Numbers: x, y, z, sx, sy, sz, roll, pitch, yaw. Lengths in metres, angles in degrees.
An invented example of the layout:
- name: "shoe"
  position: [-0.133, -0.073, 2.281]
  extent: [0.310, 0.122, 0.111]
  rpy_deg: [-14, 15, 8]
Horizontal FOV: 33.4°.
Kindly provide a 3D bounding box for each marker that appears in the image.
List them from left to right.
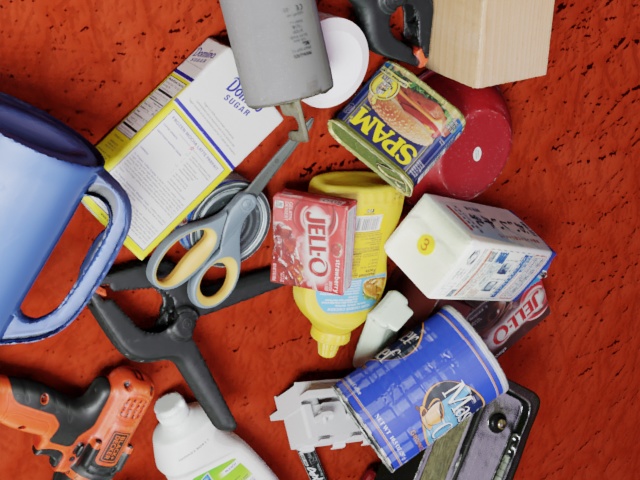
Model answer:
- name: "marker"
  position: [-0.005, 0.256, 1.179]
  extent: [0.020, 0.020, 0.121]
  rpy_deg: [-32, 128, -17]

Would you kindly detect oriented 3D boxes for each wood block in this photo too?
- name: "wood block"
  position: [0.157, -0.255, 0.977]
  extent: [0.090, 0.090, 0.206]
  rpy_deg: [-15, 121, -28]

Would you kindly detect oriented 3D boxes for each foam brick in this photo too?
- name: "foam brick"
  position: [0.108, 0.068, 1.121]
  extent: [0.051, 0.078, 0.053]
  rpy_deg: [22, 102, -40]

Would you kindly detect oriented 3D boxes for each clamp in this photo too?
- name: "clamp"
  position: [-0.123, 0.066, 0.980]
  extent: [0.209, 0.036, 0.164]
  rpy_deg: [34, 75, -34]
- name: "clamp"
  position: [0.063, -0.232, 0.959]
  extent: [0.120, 0.039, 0.171]
  rpy_deg: [-44, 134, 0]

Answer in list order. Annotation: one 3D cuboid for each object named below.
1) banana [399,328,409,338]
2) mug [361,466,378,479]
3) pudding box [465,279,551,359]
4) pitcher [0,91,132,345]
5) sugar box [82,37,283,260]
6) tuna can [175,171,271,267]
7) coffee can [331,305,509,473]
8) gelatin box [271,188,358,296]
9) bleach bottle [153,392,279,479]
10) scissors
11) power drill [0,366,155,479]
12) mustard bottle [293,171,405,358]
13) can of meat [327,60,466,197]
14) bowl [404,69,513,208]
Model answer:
- name: "banana"
  position: [0.095, 0.153, 1.186]
  extent: [0.069, 0.037, 0.198]
  rpy_deg: [-11, 122, -49]
- name: "mug"
  position: [0.078, 0.315, 1.227]
  extent: [0.117, 0.093, 0.081]
  rpy_deg: [27, 92, -57]
- name: "pudding box"
  position: [0.206, 0.080, 1.219]
  extent: [0.113, 0.039, 0.090]
  rpy_deg: [-36, 129, -14]
- name: "pitcher"
  position: [-0.262, 0.016, 0.801]
  extent: [0.144, 0.149, 0.243]
  rpy_deg: [15, 108, -50]
- name: "sugar box"
  position: [-0.123, -0.078, 0.907]
  extent: [0.176, 0.048, 0.093]
  rpy_deg: [-47, 131, -10]
- name: "tuna can"
  position: [-0.088, -0.019, 0.970]
  extent: [0.086, 0.034, 0.086]
  rpy_deg: [-16, 122, -28]
- name: "coffee can"
  position: [0.097, 0.144, 1.040]
  extent: [0.140, 0.103, 0.102]
  rpy_deg: [-34, 129, -6]
- name: "gelatin box"
  position: [-0.006, 0.001, 0.986]
  extent: [0.030, 0.073, 0.089]
  rpy_deg: [-42, 139, -62]
- name: "bleach bottle"
  position: [-0.094, 0.242, 1.084]
  extent: [0.102, 0.068, 0.250]
  rpy_deg: [-39, 127, -18]
- name: "scissors"
  position: [-0.065, -0.015, 0.953]
  extent: [0.201, 0.016, 0.096]
  rpy_deg: [-39, 129, -12]
- name: "power drill"
  position: [-0.258, 0.181, 0.943]
  extent: [0.187, 0.057, 0.184]
  rpy_deg: [19, 105, -41]
- name: "mustard bottle"
  position: [0.022, 0.029, 1.053]
  extent: [0.096, 0.058, 0.192]
  rpy_deg: [-5, 116, -32]
- name: "can of meat"
  position: [0.072, -0.105, 0.992]
  extent: [0.084, 0.102, 0.057]
  rpy_deg: [-49, 170, -7]
- name: "bowl"
  position: [0.140, -0.095, 1.072]
  extent: [0.161, 0.055, 0.162]
  rpy_deg: [-16, 122, -28]
